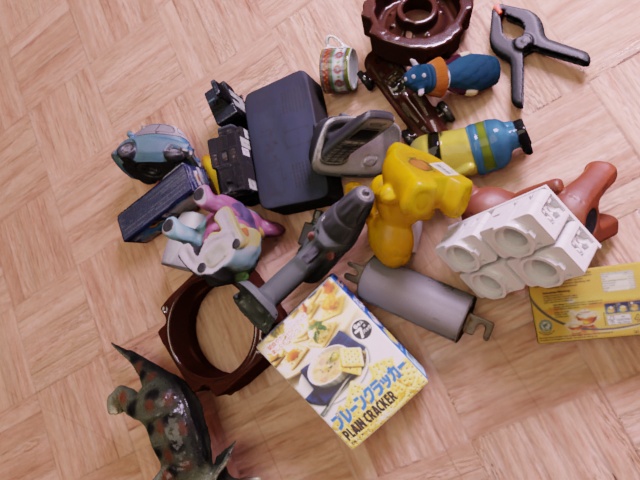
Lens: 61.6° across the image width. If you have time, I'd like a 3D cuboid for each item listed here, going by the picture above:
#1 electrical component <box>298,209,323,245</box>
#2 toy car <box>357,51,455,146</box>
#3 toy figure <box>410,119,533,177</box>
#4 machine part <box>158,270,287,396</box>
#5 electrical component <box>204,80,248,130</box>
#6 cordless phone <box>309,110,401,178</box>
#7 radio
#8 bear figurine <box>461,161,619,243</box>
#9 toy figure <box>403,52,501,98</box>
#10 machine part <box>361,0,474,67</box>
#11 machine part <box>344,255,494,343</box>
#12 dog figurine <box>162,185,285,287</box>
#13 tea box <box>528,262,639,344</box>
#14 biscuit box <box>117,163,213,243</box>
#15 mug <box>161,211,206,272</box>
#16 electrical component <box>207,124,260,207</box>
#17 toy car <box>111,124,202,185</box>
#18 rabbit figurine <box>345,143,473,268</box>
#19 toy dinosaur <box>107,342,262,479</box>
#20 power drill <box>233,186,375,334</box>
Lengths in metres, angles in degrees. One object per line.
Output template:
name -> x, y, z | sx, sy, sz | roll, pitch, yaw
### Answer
electrical component -> -0.002, -0.003, 0.925 | 0.063, 0.021, 0.094 | 20, 91, 22
toy car -> 0.139, -0.237, 0.881 | 0.089, 0.053, 0.202 | -34, 71, 12
toy figure -> 0.223, -0.137, 0.816 | 0.180, 0.082, 0.089 | -19, 92, 21
machine part -> -0.171, 0.152, 0.942 | 0.201, 0.087, 0.201 | -42, 70, 11
electrical component -> -0.172, -0.242, 0.970 | 0.048, 0.119, 0.075 | -30, 77, 16
cordless phone -> 0.077, -0.157, 0.809 | 0.184, 0.146, 0.088 | -18, 74, 62
radio -> -0.049, -0.163, 0.937 | 0.131, 0.073, 0.229 | -15, 77, 21
bear figurine -> 0.302, -0.042, 0.772 | 0.196, 0.132, 0.120 | 12, 126, 51
toy figure -> 0.199, -0.250, 0.826 | 0.154, 0.057, 0.064 | -9, 61, -8
machine part -> 0.155, -0.358, 0.861 | 0.179, 0.056, 0.179 | -3, 68, 8
machine part -> 0.146, 0.087, 0.825 | 0.243, 0.079, 0.079 | 23, 93, 24
dog figurine -> -0.126, 0.003, 0.866 | 0.108, 0.219, 0.192 | -49, 61, 11
tea box -> 0.379, 0.086, 0.735 | 0.170, 0.068, 0.098 | -8, 80, 22
biscuit box -> -0.296, -0.064, 1.015 | 0.203, 0.059, 0.063 | -30, 73, 25
mug -> -0.233, 0.003, 0.982 | 0.110, 0.080, 0.107 | -2, 75, 46
electrical component -> -0.141, -0.133, 0.947 | 0.058, 0.115, 0.134 | -14, 79, 16
toy car -> -0.307, -0.173, 1.028 | 0.162, 0.109, 0.103 | -3, 65, 13
rabbit figurine -> 0.109, -0.043, 0.782 | 0.163, 0.122, 0.173 | 38, 129, 33
toy dinosaur -> -0.248, 0.317, 0.920 | 0.192, 0.131, 0.405 | -36, 74, 20
power drill -> -0.026, 0.030, 0.775 | 0.086, 0.232, 0.207 | 40, 61, 3
